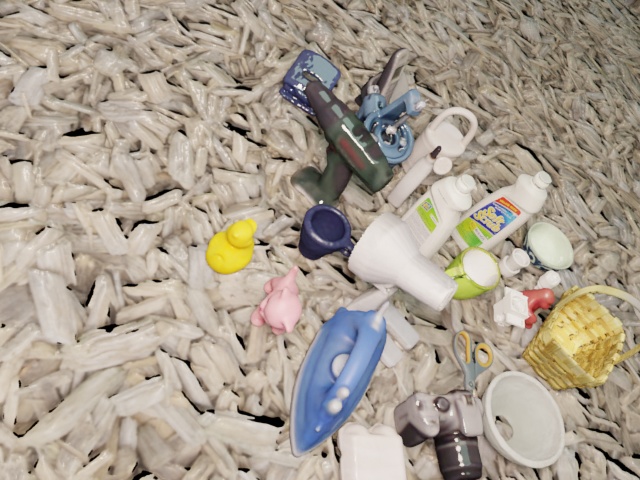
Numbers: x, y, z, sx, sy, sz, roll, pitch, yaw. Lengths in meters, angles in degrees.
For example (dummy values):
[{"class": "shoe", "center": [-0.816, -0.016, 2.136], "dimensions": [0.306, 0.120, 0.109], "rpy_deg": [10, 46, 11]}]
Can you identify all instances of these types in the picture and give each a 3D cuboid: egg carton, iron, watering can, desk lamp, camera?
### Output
[{"class": "egg carton", "center": [0.078, 0.355, 0.871], "dimensions": [0.107, 0.069, 0.150], "rpy_deg": [9, 56, -21]}, {"class": "iron", "center": [0.039, 0.210, 0.899], "dimensions": [0.119, 0.141, 0.258], "rpy_deg": [32, 51, -4]}, {"class": "watering can", "center": [0.268, -0.207, 1.249], "dimensions": [0.101, 0.193, 0.172], "rpy_deg": [5, 58, -23]}, {"class": "desk lamp", "center": [0.127, 0.082, 0.980], "dimensions": [0.203, 0.213, 0.118], "rpy_deg": [47, 52, 8]}, {"class": "camera", "center": [0.212, 0.322, 0.939], "dimensions": [0.143, 0.100, 0.136], "rpy_deg": [7, 57, -23]}]

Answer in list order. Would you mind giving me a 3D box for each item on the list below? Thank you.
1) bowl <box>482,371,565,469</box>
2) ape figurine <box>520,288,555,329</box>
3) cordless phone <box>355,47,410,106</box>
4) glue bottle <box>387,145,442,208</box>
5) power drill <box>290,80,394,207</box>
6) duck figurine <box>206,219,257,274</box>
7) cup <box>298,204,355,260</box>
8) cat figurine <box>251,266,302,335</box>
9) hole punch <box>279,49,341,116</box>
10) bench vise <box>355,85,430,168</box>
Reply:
[{"class": "bowl", "center": [0.346, 0.325, 1.021], "dimensions": [0.168, 0.074, 0.167], "rpy_deg": [13, 55, -19]}, {"class": "ape figurine", "center": [0.447, 0.131, 1.185], "dimensions": [0.078, 0.092, 0.076], "rpy_deg": [-24, 72, -35]}, {"class": "cordless phone", "center": [0.174, -0.368, 1.312], "dimensions": [0.094, 0.185, 0.148], "rpy_deg": [45, 51, 7]}, {"class": "glue bottle", "center": [0.204, -0.139, 1.186], "dimensions": [0.037, 0.173, 0.078], "rpy_deg": [41, 51, 3]}, {"class": "power drill", "center": [0.024, -0.159, 1.087], "dimensions": [0.229, 0.208, 0.076], "rpy_deg": [44, 51, 5]}, {"class": "duck figurine", "center": [-0.145, 0.004, 0.977], "dimensions": [0.077, 0.086, 0.105], "rpy_deg": [40, 51, 2]}, {"class": "cup", "center": [0.010, 0.004, 1.048], "dimensions": [0.118, 0.095, 0.092], "rpy_deg": [40, 51, 2]}, {"class": "cat figurine", "center": [-0.060, 0.100, 0.937], "dimensions": [0.067, 0.117, 0.128], "rpy_deg": [25, 52, -9]}, {"class": "hole punch", "center": [-0.020, -0.347, 1.262], "dimensions": [0.109, 0.091, 0.101], "rpy_deg": [32, 51, -4]}, {"class": "bench vise", "center": [0.134, -0.257, 1.198], "dimensions": [0.122, 0.219, 0.207], "rpy_deg": [-16, 68, -33]}]
